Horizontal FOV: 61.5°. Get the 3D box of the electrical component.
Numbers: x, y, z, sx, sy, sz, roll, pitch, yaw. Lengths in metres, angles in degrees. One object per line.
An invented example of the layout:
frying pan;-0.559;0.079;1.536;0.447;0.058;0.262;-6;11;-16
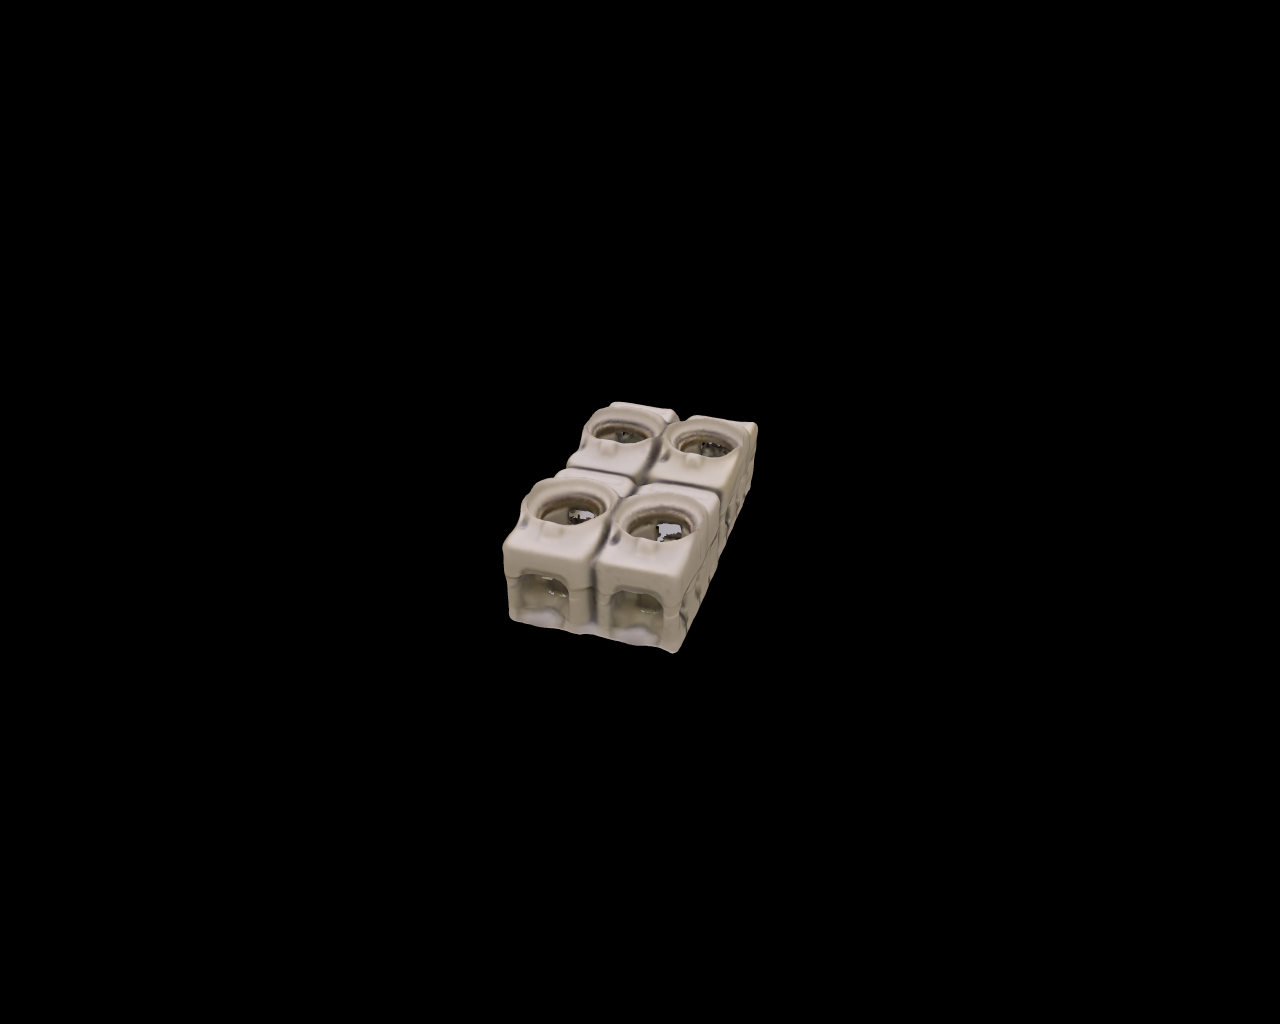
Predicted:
electrical component;0.001;-0.003;0.650;0.105;0.060;0.186;10;35;15
